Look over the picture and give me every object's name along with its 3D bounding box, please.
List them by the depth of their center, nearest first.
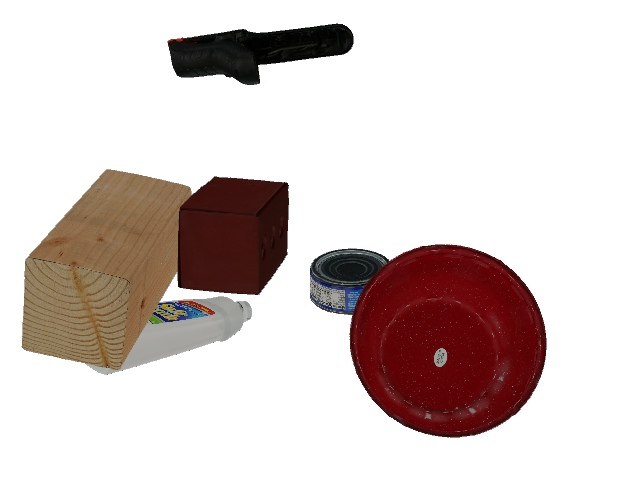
[{"bbox_3d":[-0.054,-0.005,0.671,0.051,0.053,0.078,6,20,10],"label":"foam brick"},{"bbox_3d":[0.097,0.086,0.850,0.162,0.162,0.055,0,7,14],"label":"bowl"},{"bbox_3d":[-0.058,-0.157,0.882,0.120,0.039,0.172,-16,21,-35],"label":"clamp"},{"bbox_3d":[-0.189,0.019,0.971,0.090,0.091,0.206,12,25,3],"label":"wood block"},{"bbox_3d":[0.031,0.040,1.082,0.086,0.034,0.086,-1,25,0],"label":"tuna can"},{"bbox_3d":[-0.205,0.115,1.447,0.250,0.068,0.103,-11,25,-41],"label":"bleach bottle"}]
